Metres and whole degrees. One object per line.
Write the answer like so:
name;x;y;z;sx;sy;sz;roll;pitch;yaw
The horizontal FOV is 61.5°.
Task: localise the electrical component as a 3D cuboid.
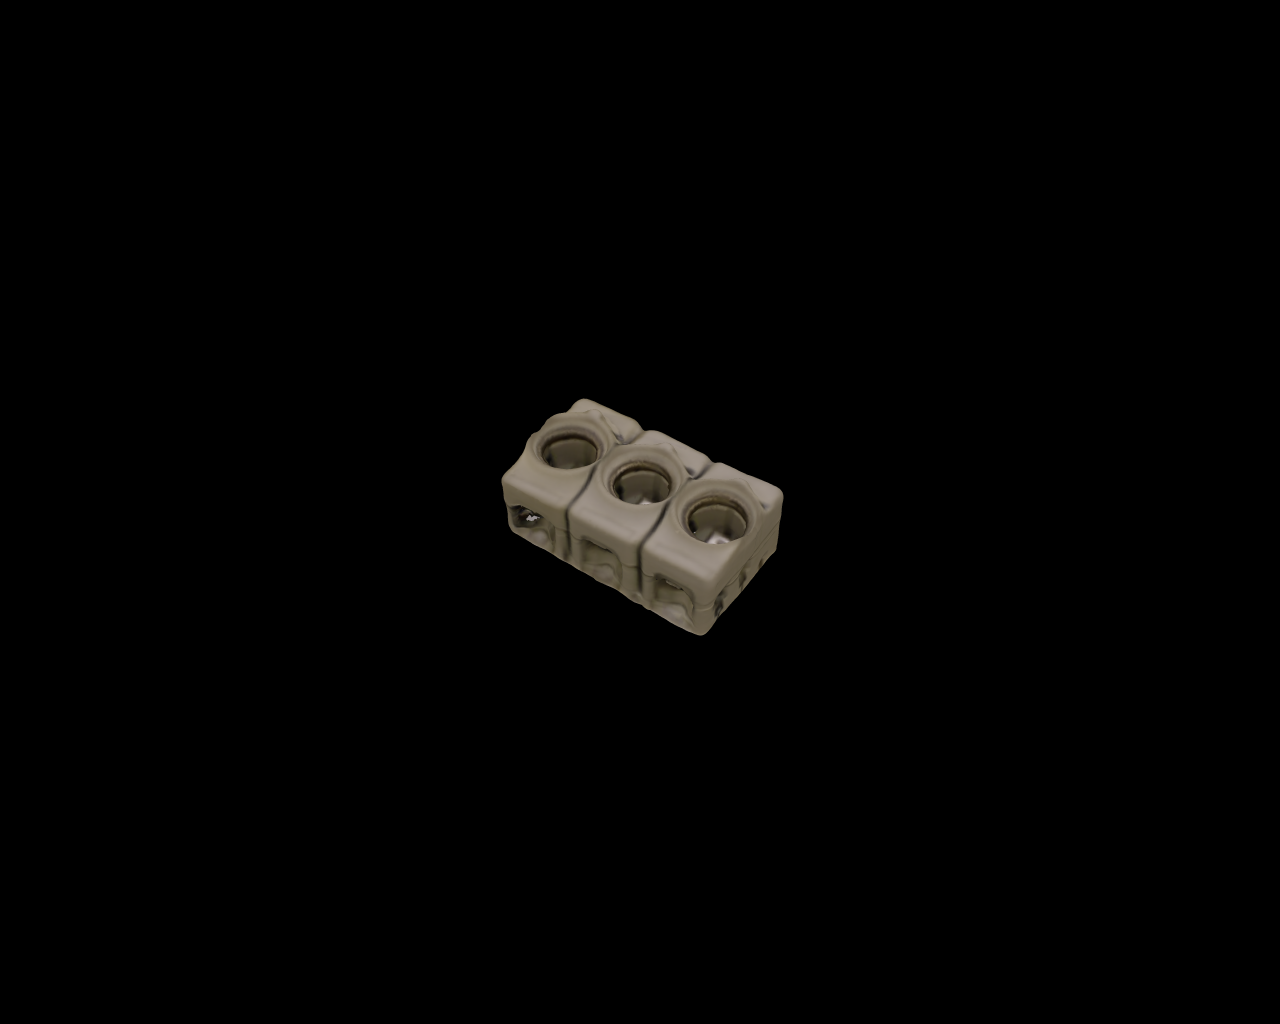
electrical component;0.001;-0.003;0.650;0.150;0.061;0.090;27;53;22
